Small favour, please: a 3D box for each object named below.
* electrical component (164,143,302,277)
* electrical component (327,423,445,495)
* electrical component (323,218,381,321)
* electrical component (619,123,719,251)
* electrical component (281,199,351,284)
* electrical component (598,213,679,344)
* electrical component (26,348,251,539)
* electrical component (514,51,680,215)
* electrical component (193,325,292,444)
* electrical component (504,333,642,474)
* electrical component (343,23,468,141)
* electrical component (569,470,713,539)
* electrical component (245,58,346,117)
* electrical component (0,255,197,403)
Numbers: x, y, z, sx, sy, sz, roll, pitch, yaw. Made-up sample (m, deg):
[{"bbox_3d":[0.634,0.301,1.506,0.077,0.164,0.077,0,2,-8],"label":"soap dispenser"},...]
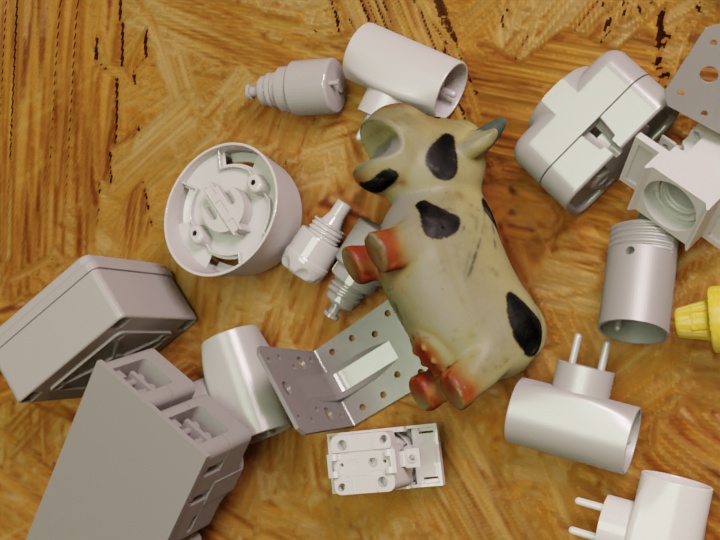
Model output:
[{"bbox_3d":[-0.093,-0.042,0.780,0.099,0.064,0.099,-2,84,22],"label":"electrical component"},{"bbox_3d":[0.012,0.127,0.721,0.081,0.064,0.042,-10,80,21],"label":"electrical component"},{"bbox_3d":[0.000,0.000,0.751,0.040,0.040,0.078,36,98,21],"label":"electrical component"},{"bbox_3d":[0.205,-0.054,0.659,0.081,0.042,0.064,40,64,21],"label":"electrical component"},{"bbox_3d":[-0.028,-0.022,0.768,0.035,0.035,0.061,36,96,21],"label":"electrical component"},{"bbox_3d":[0.176,0.001,0.675,0.043,0.043,0.081,3,68,22],"label":"electrical component"},{"bbox_3d":[-0.160,0.161,0.765,0.105,0.060,0.186,37,116,21],"label":"electrical component"},{"bbox_3d":[0.149,-0.090,0.692,0.095,0.054,0.059,-46,71,11],"label":"electrical component"},{"bbox_3d":[-0.097,0.090,0.779,0.079,0.044,0.077,-25,76,18],"label":"electrical component"},{"bbox_3d":[0.139,0.081,0.684,0.077,0.044,0.079,13,89,23],"label":"electrical component"},{"bbox_3d":[0.024,-0.122,0.752,0.077,0.044,0.079,28,96,22],"label":"electrical component"},{"bbox_3d":[0.169,0.162,0.663,0.079,0.044,0.077,12,89,23],"label":"electrical component"},{"bbox_3d":[-0.046,-0.132,0.783,0.078,0.040,0.040,0,84,22],"label":"electrical component"},{"bbox_3d":[-0.195,0.044,0.789,0.109,0.109,0.056,-38,75,14],"label":"electrical component"}]
